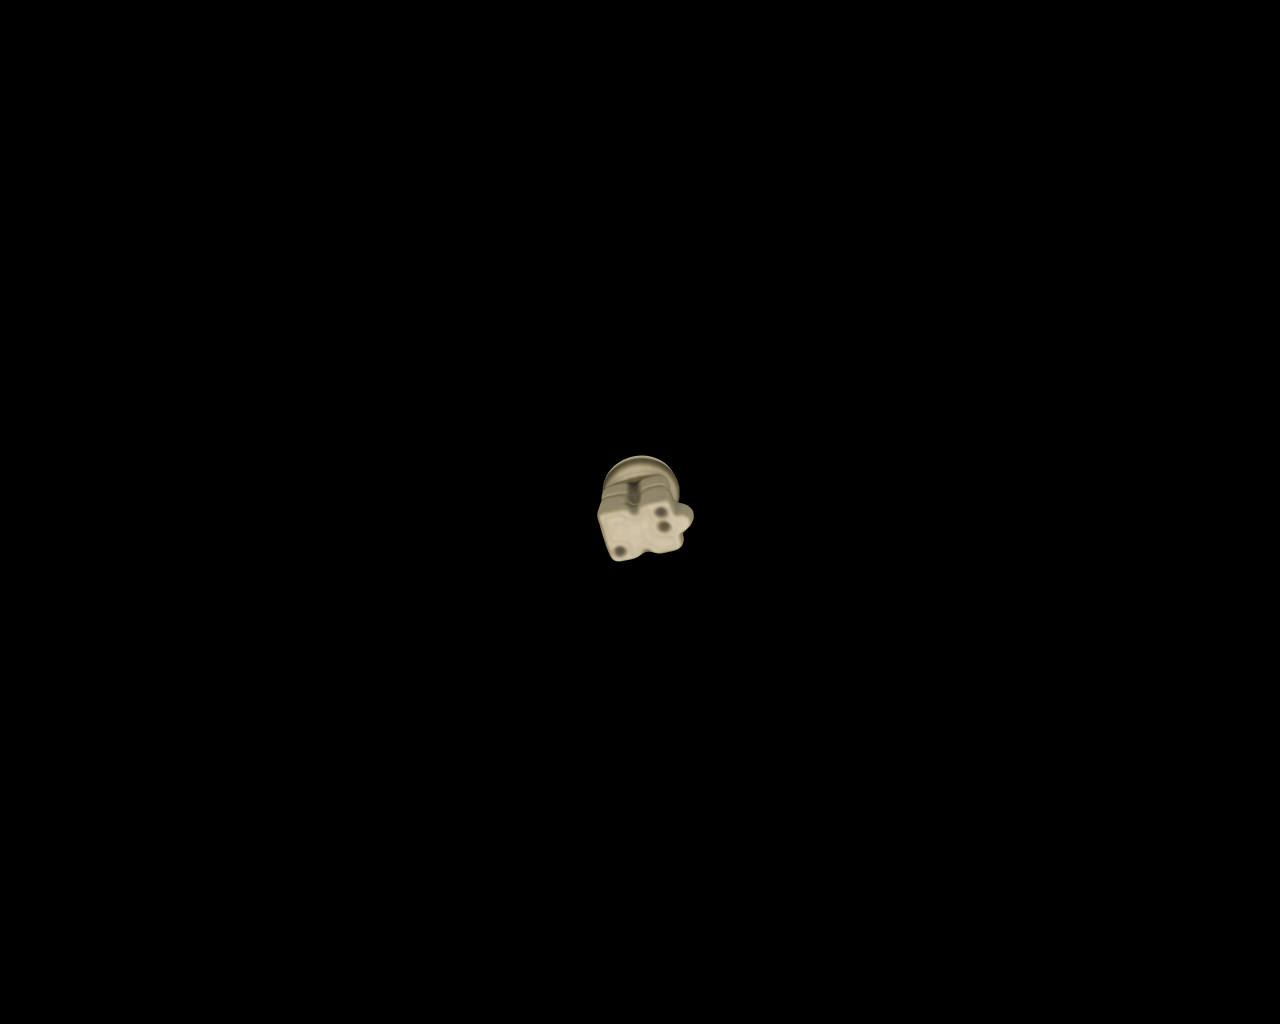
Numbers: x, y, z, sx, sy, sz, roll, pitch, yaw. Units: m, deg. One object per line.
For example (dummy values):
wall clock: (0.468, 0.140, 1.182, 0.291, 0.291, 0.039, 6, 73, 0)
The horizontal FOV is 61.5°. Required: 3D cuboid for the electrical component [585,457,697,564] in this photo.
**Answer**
electrical component: (0.001, -0.003, 0.650, 0.066, 0.048, 0.055, -11, 30, 7)
